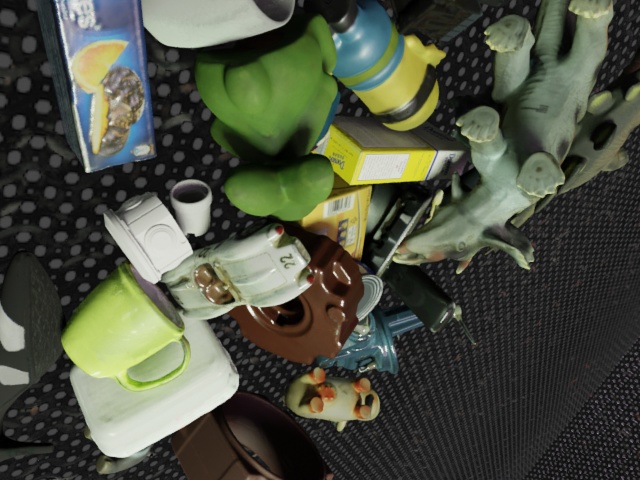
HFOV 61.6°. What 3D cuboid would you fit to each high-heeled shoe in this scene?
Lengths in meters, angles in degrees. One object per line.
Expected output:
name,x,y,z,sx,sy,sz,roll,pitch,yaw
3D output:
high-heeled shoe,-0.329,0.121,0.509,0.145,0.086,0.248,4,106,-6

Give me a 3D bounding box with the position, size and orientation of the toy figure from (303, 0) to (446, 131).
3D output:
toy figure,0.055,-0.176,0.537,0.180,0.082,0.089,20,90,-51

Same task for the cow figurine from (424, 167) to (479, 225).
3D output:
cow figurine,0.227,-0.073,0.788,0.098,0.068,0.167,26,110,-15

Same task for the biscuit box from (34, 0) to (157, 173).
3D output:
biscuit box,-0.164,-0.153,0.387,0.059,0.063,0.202,-20,135,-29

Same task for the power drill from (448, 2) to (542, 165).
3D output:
power drill,0.273,-0.187,0.719,0.207,0.086,0.231,-34,150,-6

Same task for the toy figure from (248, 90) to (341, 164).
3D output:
toy figure,-0.039,-0.096,0.551,0.154,0.064,0.058,-56,175,12

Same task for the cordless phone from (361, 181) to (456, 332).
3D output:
cordless phone,0.121,0.015,0.687,0.088,0.184,0.146,16,113,-42

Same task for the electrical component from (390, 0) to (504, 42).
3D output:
electrical component,0.117,-0.233,0.508,0.119,0.075,0.048,-15,173,-39

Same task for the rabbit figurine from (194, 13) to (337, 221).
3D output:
rabbit figurine,-0.029,-0.084,0.457,0.121,0.159,0.170,-14,126,1

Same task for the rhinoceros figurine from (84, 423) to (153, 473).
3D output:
rhinoceros figurine,-0.204,0.209,0.667,0.190,0.073,0.112,-50,141,9

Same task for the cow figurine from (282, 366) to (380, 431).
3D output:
cow figurine,0.024,0.268,0.896,0.195,0.085,0.127,20,150,-35

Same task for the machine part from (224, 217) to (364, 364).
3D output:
machine part,-0.038,0.062,0.606,0.056,0.180,0.179,-51,155,-47

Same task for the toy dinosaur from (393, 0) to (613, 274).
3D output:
toy dinosaur,0.226,-0.131,0.579,0.404,0.131,0.192,-62,159,-7

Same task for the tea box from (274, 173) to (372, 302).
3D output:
tea box,-0.001,-0.002,0.657,0.098,0.068,0.169,-18,136,-28

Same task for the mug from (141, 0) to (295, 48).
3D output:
mug,-0.083,-0.195,0.397,0.107,0.109,0.080,-9,157,26

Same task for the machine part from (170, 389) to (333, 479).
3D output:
machine part,-0.088,0.302,0.748,0.087,0.201,0.201,-53,140,7

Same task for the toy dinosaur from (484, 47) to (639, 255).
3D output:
toy dinosaur,0.393,-0.135,0.825,0.198,0.105,0.470,-28,152,-27

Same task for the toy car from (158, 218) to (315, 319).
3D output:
toy car,-0.088,0.034,0.537,0.073,0.202,0.056,58,44,-16

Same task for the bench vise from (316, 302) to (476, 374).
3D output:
bench vise,0.103,0.128,0.808,0.241,0.129,0.223,-16,144,-7
